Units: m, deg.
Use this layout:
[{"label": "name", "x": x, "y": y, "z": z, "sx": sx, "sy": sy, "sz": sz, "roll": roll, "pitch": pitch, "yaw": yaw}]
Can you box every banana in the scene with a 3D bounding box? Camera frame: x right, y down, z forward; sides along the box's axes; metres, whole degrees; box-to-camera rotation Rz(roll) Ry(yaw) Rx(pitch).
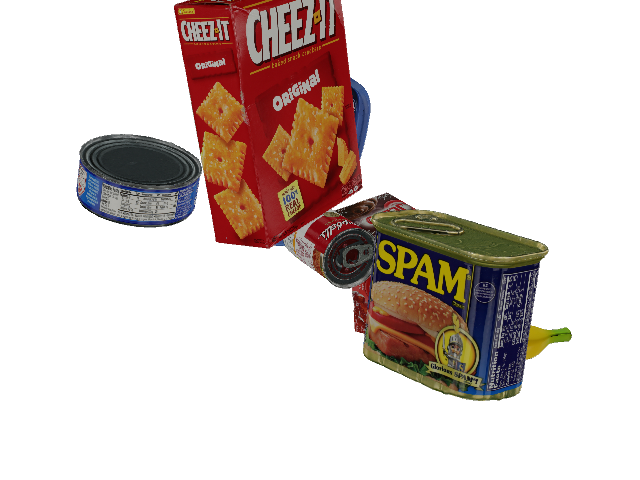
[{"label": "banana", "x": 0.117, "y": 0.071, "z": 0.948, "sx": 0.198, "sy": 0.037, "sz": 0.069, "roll": 18, "pitch": 14, "yaw": 32}]

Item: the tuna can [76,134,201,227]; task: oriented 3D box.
[{"label": "tuna can", "x": -0.129, "y": -0.043, "z": 0.755, "sx": 0.086, "sy": 0.034, "sz": 0.086, "roll": 10, "pitch": 26, "yaw": -5}]

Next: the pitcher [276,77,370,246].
[{"label": "pitcher", "x": -0.035, "y": -0.118, "z": 1.391, "sx": 0.144, "sy": 0.243, "sz": 0.149, "roll": -2, "pitch": 24, "yaw": -22}]

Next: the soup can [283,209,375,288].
[{"label": "soup can", "x": 0.009, "y": 0.003, "z": 1.168, "sx": 0.068, "sy": 0.068, "sz": 0.102, "roll": 0, "pitch": 19, "yaw": -30}]

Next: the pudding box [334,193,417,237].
[{"label": "pudding box", "x": 0.083, "y": -0.023, "z": 1.526, "sx": 0.113, "sy": 0.039, "sz": 0.090, "roll": -22, "pitch": 36, "yaw": -32}]

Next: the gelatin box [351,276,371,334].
[{"label": "gelatin box", "x": 0.077, "y": 0.080, "z": 1.343, "sx": 0.073, "sy": 0.089, "sz": 0.030, "roll": 13, "pitch": 31, "yaw": 32}]

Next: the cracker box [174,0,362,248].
[{"label": "cracker box", "x": -0.038, "y": -0.121, "z": 0.959, "sx": 0.072, "sy": 0.214, "sz": 0.163, "roll": 7, "pitch": 25, "yaw": 34}]

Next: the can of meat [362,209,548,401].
[{"label": "can of meat", "x": 0.072, "y": 0.035, "z": 0.600, "sx": 0.057, "sy": 0.084, "sz": 0.102, "roll": -7, "pitch": 19, "yaw": -41}]
